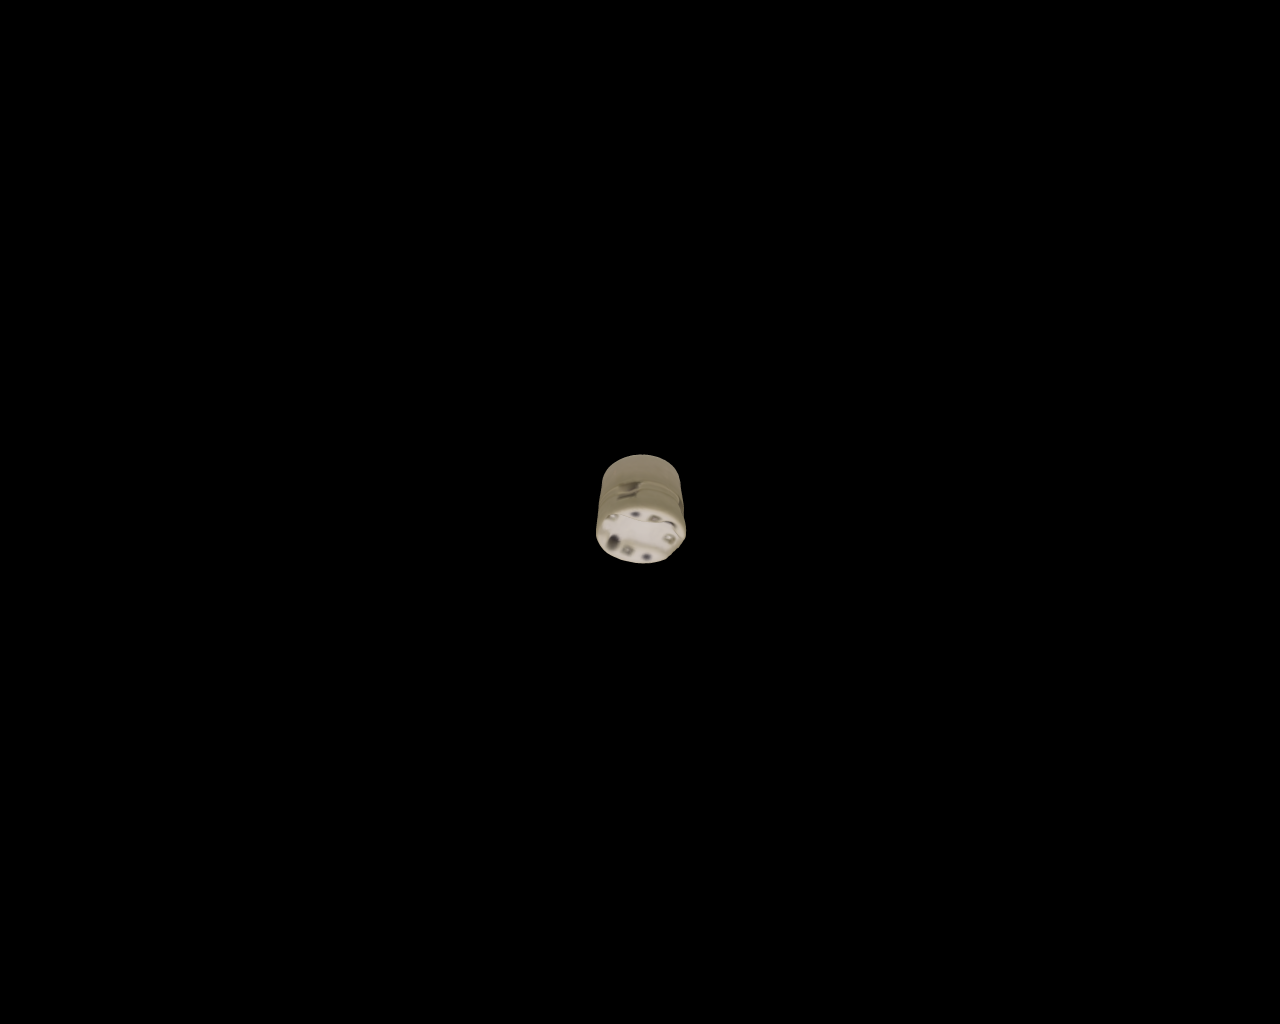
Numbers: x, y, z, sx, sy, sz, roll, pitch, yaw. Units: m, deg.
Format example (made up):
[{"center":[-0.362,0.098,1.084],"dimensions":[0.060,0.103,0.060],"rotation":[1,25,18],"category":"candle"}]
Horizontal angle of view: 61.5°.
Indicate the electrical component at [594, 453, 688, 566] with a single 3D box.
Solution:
[{"center":[0.001,-0.003,0.650],"dimensions":[0.055,0.047,0.055],"rotation":[0,-42,0],"category":"electrical component"}]
